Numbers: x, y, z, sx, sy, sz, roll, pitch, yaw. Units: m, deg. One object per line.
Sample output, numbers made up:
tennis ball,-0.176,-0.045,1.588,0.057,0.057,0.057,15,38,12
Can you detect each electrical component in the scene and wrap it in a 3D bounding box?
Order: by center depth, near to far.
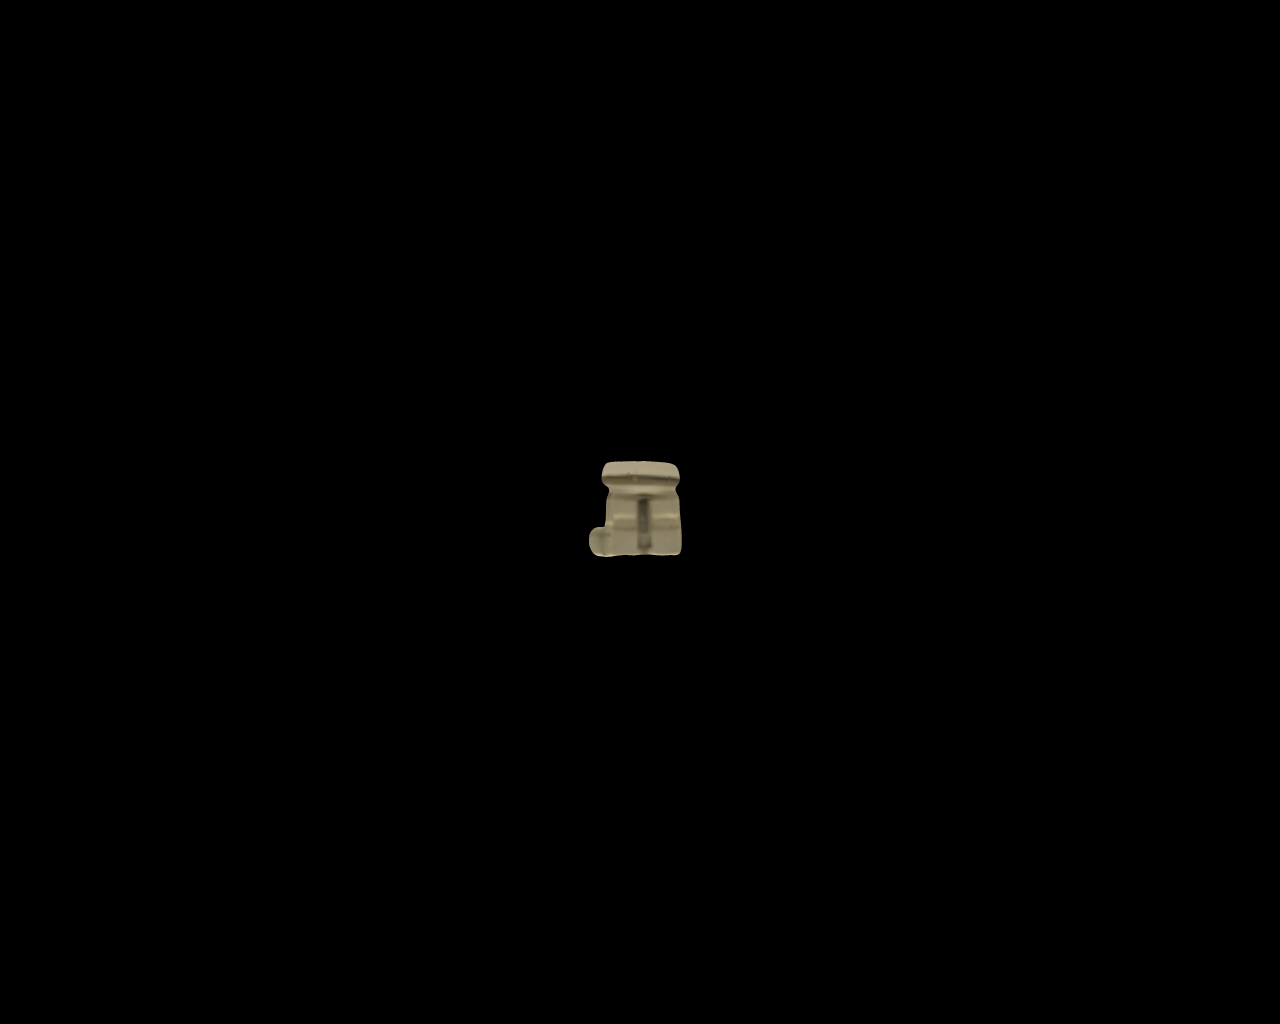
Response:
electrical component,0.001,-0.003,0.650,0.066,0.055,0.048,0,0,-9
